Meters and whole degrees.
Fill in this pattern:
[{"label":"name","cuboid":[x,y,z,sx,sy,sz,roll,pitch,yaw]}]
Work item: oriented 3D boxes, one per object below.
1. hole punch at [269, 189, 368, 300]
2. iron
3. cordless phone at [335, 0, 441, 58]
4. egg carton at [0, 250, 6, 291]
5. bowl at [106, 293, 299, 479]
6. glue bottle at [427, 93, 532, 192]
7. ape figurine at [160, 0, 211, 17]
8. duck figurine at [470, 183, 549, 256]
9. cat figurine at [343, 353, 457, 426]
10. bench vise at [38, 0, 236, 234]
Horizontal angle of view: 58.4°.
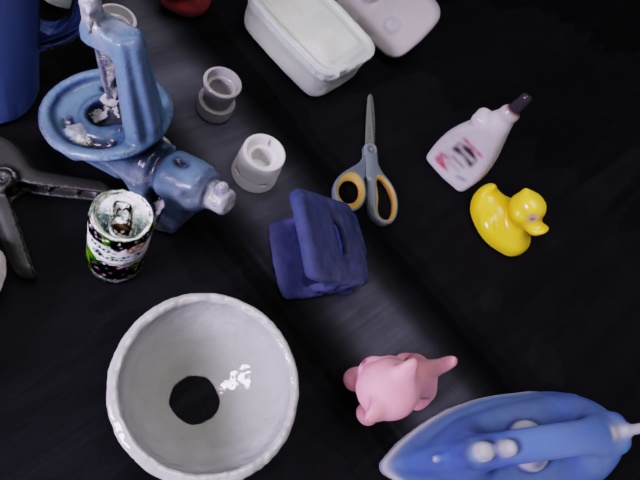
[{"label":"hole punch","cuboid":[0.006,0.002,0.626,0.101,0.091,0.108,-3,67,-24]},{"label":"iron","cuboid":[0.204,0.210,0.579,0.259,0.141,0.118,0,66,-23]},{"label":"cordless phone","cuboid":[0.116,-0.362,0.794,0.147,0.184,0.094,45,57,2]},{"label":"egg carton","cuboid":[-0.334,0.057,0.466,0.107,0.069,0.150,21,59,-13]},{"label":"bowl","cuboid":[-0.108,0.137,0.521,0.168,0.074,0.167,10,62,-19]},{"label":"glue bottle","cuboid":[0.208,-0.131,0.729,0.078,0.173,0.037,42,57,1]},{"label":"ape figurine","cuboid":[-0.168,-0.330,0.712,0.076,0.092,0.078,34,57,-4]},{"label":"duck figurine","cuboid":[0.256,-0.038,0.755,0.078,0.086,0.104,-31,80,-32]},{"label":"cat figurine","cuboid":[0.081,0.143,0.574,0.128,0.117,0.067,-12,71,-27]},{"label":"bench vise","cuboid":[-0.161,-0.115,0.534,0.208,0.219,0.121,20,59,-13]}]
